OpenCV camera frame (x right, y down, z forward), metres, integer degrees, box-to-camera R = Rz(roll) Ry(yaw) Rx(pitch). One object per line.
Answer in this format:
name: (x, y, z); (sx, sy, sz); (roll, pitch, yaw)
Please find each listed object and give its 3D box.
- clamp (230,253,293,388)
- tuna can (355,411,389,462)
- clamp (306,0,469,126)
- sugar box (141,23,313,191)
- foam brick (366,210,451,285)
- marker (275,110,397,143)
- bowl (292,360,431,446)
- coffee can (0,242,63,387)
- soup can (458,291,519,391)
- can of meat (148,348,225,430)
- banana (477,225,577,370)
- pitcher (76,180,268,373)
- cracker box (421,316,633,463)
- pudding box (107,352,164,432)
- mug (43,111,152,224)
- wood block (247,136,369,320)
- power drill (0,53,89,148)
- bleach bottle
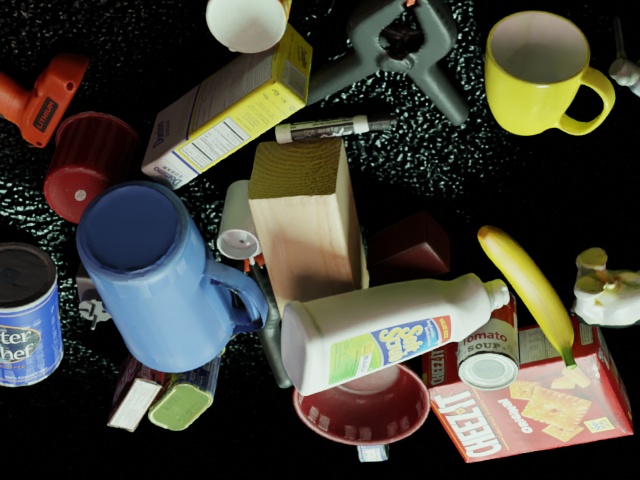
clamp: (-0.079, 0.081, 1.224); (0.120, 0.039, 0.171); (19, 126, 35)
tuna can: (0.066, 0.235, 1.341); (0.034, 0.086, 0.086); (-5, 134, 8)
clamp: (0.077, -0.165, 0.949); (0.164, 0.036, 0.210); (9, 156, -8)
sugar box: (-0.087, -0.122, 1.004); (0.176, 0.093, 0.048); (-31, 124, 32)
foam brick: (0.095, 0.014, 1.146); (0.078, 0.053, 0.051); (-25, 126, 29)
marker: (0.016, -0.112, 1.054); (0.121, 0.020, 0.020); (-6, 133, 12)
bowl: (0.050, 0.171, 1.257); (0.162, 0.055, 0.162); (3, 131, 3)
coffee can: (-0.351, 0.086, 1.229); (0.103, 0.102, 0.140); (8, 135, -2)
soup can: (0.187, 0.108, 1.193); (0.068, 0.102, 0.068); (4, 135, 4)
can of meat: (-0.164, 0.174, 1.307); (0.057, 0.084, 0.102); (28, 131, -20)
banana: (0.228, 0.049, 1.155); (0.037, 0.069, 0.197); (-34, 108, 12)
pitcher: (-0.154, 0.039, 1.085); (0.149, 0.145, 0.243); (-33, 158, -10)
cracker box: (0.248, 0.183, 1.281); (0.214, 0.072, 0.164); (-16, 130, 21)
pudding box: (-0.220, 0.167, 1.302); (0.039, 0.090, 0.114); (20, 134, -14)
mug: (-0.219, -0.068, 1.078); (0.117, 0.081, 0.093); (4, 134, 3)
wood block: (-0.008, 0.001, 1.117); (0.090, 0.090, 0.206); (-3, 134, 10)
power drill: (-0.317, -0.179, 1.000); (0.187, 0.057, 0.185); (27, 135, -15)
bleach bottle: (0.086, 0.081, 1.108); (0.250, 0.068, 0.103); (-15, 137, -21)
